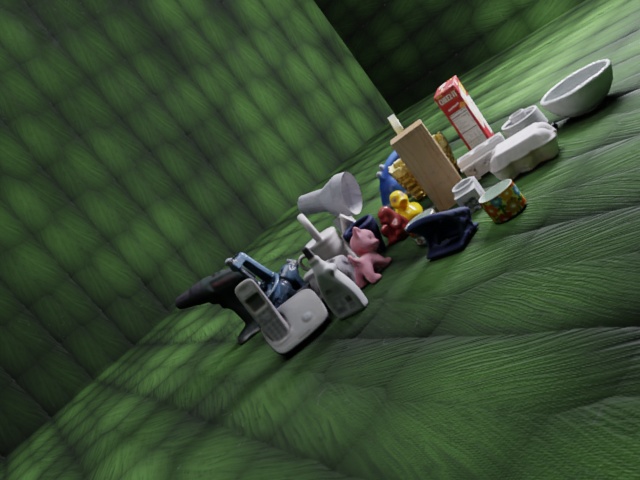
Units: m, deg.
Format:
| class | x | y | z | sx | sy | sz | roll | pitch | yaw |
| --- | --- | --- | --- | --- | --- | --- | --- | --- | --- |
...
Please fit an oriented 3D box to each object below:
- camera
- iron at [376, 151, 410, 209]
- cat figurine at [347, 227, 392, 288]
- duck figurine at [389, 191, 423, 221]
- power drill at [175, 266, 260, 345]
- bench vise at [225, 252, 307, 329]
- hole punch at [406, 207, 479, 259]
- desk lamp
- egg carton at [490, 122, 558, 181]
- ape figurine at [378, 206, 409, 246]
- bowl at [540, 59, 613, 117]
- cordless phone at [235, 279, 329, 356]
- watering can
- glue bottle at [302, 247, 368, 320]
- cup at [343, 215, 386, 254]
| class | x | y | z | sx | sy | sz | roll | pitch | yaw |
| --- | --- | --- | --- | --- | --- | --- | --- | --- | --- |
| camera | 0.003 | 0.108 | 1.328 | 0.136 | 0.101 | 0.143 | -33 | 12 | 27 |
| iron | 0.259 | -0.218 | 1.758 | 0.258 | 0.141 | 0.118 | -39 | 11 | -4 |
| cat figurine | 0.098 | 0.028 | 1.301 | 0.067 | 0.118 | 0.128 | -29 | 14 | 39 |
| duck figurine | 0.216 | -0.091 | 1.508 | 0.077 | 0.086 | 0.104 | -39 | 10 | -4 |
| power drill | -0.250 | 0.179 | 1.574 | 0.229 | 0.208 | 0.075 | -38 | 11 | 0 |
| bench vise | -0.146 | 0.106 | 1.506 | 0.121 | 0.220 | 0.208 | -32 | 12 | 30 |
| hole punch | 0.240 | -0.028 | 1.135 | 0.108 | 0.091 | 0.101 | -25 | 16 | 50 |
| desk lamp | 0.048 | -0.063 | 1.598 | 0.203 | 0.213 | 0.118 | -31 | 13 | 34 |
| egg carton | 0.437 | -0.190 | 1.230 | 0.150 | 0.069 | 0.107 | -32 | 12 | 30 |
| ape figurine | 0.176 | -0.042 | 1.414 | 0.076 | 0.092 | 0.077 | -39 | 11 | -6 |
| bowl | 0.591 | -0.330 | 1.297 | 0.167 | 0.075 | 0.167 | -37 | 10 | 8 |
| cordless phone | -0.083 | 0.141 | 1.237 | 0.147 | 0.185 | 0.094 | -39 | 11 | -6 |
| watering can | 0.013 | 0.005 | 1.476 | 0.173 | 0.194 | 0.100 | -42 | 11 | -19 |
| glue bottle | 0.020 | 0.082 | 1.177 | 0.078 | 0.173 | 0.037 | -31 | 13 | 34 |
| cup | 0.121 | -0.006 | 1.438 | 0.091 | 0.095 | 0.118 | -34 | 11 | 23 |
